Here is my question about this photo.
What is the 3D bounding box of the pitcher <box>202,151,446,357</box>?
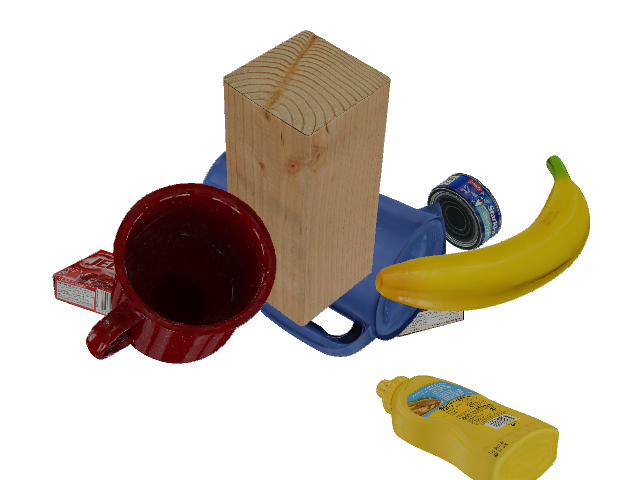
[{"bbox_3d":[-0.009,0.001,1.076,0.243,0.145,0.149,26,28,25],"label":"pitcher"}]

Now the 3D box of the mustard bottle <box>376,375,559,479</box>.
[{"bbox_3d":[0.126,0.175,1.030,0.096,0.058,0.192,-16,25,-39],"label":"mustard bottle"}]

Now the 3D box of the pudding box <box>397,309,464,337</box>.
[{"bbox_3d":[0.140,0.098,1.559,0.113,0.039,0.090,-15,22,-19],"label":"pudding box"}]

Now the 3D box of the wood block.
[{"bbox_3d":[-0.014,-0.044,0.838,0.090,0.206,0.090,36,55,28],"label":"wood block"}]

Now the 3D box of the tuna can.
[{"bbox_3d":[0.164,-0.032,1.223,0.033,0.086,0.086,-34,18,-28],"label":"tuna can"}]

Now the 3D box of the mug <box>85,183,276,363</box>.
[{"bbox_3d":[-0.089,0.032,0.631,0.117,0.093,0.082,-41,-7,-27],"label":"mug"}]

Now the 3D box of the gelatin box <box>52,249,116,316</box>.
[{"bbox_3d":[-0.197,0.041,1.015,0.089,0.030,0.073,15,25,23],"label":"gelatin box"}]

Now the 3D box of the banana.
[{"bbox_3d":[0.122,0.007,0.699,0.070,0.037,0.197,36,47,28],"label":"banana"}]
